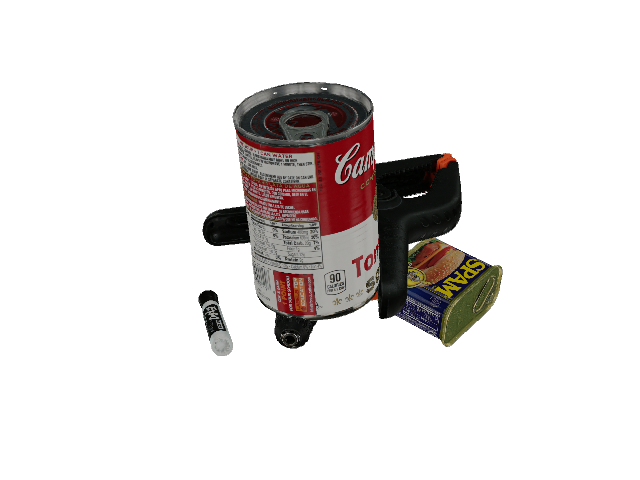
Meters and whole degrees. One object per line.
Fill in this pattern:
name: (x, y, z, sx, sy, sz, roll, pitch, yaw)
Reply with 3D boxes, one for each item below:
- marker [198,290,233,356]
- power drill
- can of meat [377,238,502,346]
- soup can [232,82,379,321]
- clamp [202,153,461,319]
marker: (-0.096, 0.073, 0.971, 0.020, 0.020, 0.121, 0, 17, -12)
power drill: (0.043, 0.068, 1.238, 0.188, 0.057, 0.184, 1, 27, 6)
can of meat: (0.119, 0.047, 1.068, 0.084, 0.057, 0.101, 28, 44, 29)
soup can: (-0.005, -0.019, 0.536, 0.068, 0.102, 0.068, -3, 31, 2)
clamp: (0.029, -0.020, 0.773, 0.165, 0.036, 0.209, 19, 33, 26)
